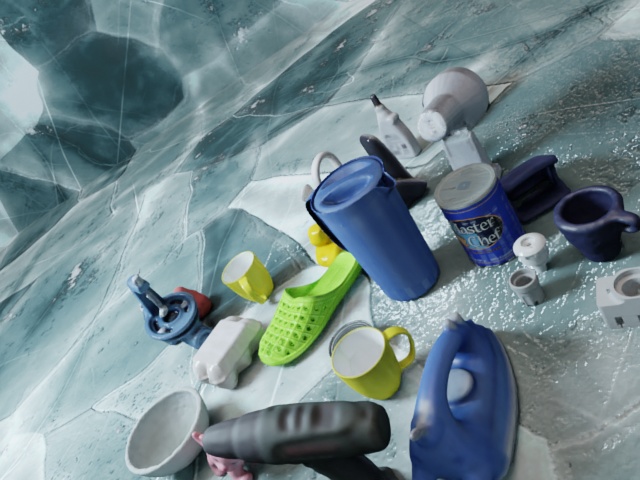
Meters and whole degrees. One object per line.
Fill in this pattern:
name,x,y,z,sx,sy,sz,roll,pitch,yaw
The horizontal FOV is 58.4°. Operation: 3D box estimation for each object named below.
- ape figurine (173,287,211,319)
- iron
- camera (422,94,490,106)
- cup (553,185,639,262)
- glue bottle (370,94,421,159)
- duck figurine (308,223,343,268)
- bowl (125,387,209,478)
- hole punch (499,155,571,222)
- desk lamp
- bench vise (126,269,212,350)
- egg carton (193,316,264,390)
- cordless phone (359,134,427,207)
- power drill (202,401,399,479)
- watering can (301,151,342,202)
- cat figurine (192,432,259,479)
ape figurine,-0.302,0.141,1.318,0.076,0.092,0.078,-16,36,32
iron,0.171,0.179,0.721,0.118,0.142,0.258,-13,38,36
camera,0.287,-0.303,1.302,0.142,0.101,0.137,3,49,48
cup,0.395,-0.013,0.796,0.092,0.095,0.117,-46,31,-15
glue bottle,0.161,-0.260,1.302,0.077,0.173,0.037,2,48,47
duck figurine,0.011,0.004,1.184,0.077,0.086,0.104,-44,31,-11
bowl,-0.252,0.346,1.002,0.167,0.075,0.167,-26,32,18
hole punch,0.346,-0.100,0.970,0.108,0.091,0.101,-34,30,6
desk lamp,0.256,-0.188,1.063,0.117,0.214,0.203,-12,39,36
bench vise,-0.354,0.154,1.227,0.206,0.220,0.121,-12,39,36
egg carton,-0.175,0.215,1.107,0.107,0.070,0.150,-1,46,45
cordless phone,0.124,-0.154,1.184,0.094,0.185,0.147,-47,32,-16
power drill,-0.002,0.273,0.706,0.229,0.209,0.075,-23,33,23
watering can,0.035,-0.095,1.186,0.172,0.194,0.101,-21,34,26
cat figurine,-0.148,0.321,0.885,0.127,0.118,0.067,-3,44,44
